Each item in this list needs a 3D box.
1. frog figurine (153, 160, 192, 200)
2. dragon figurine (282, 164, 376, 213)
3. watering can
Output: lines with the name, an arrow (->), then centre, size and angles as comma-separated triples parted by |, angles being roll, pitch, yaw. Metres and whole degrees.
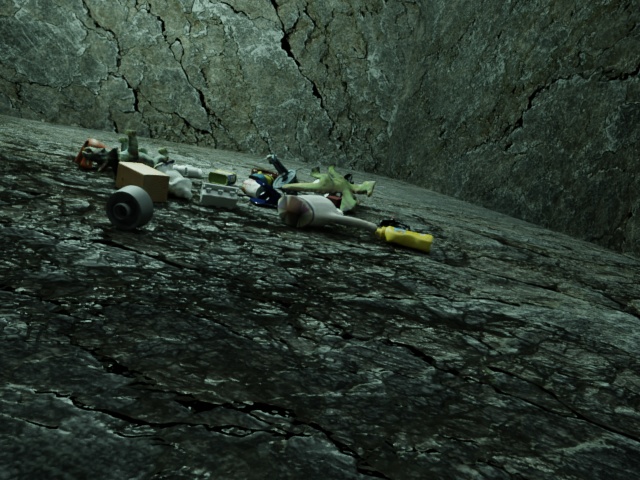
frog figurine -> -0.515, -0.191, 1.810 | 0.160, 0.122, 0.137 | 49, 6, 3
dragon figurine -> 0.064, -0.204, 2.219 | 0.414, 0.119, 0.247 | -20, 50, -31
watering can -> 0.005, -0.087, 1.736 | 0.350, 0.103, 0.225 | 21, 17, 36
